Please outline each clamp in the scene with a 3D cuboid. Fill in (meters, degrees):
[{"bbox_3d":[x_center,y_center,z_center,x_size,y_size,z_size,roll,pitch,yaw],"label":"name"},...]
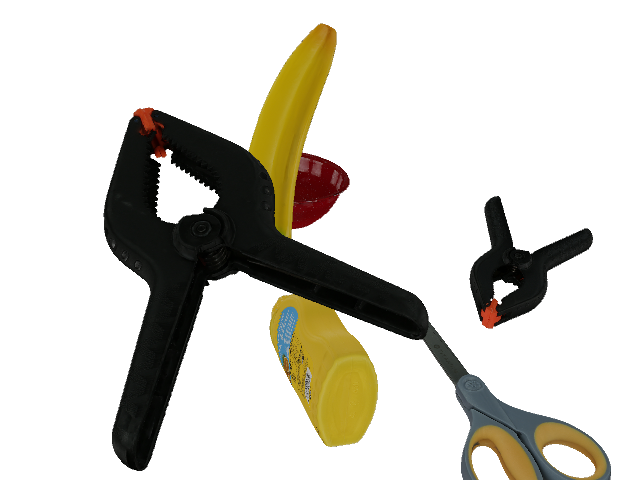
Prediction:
[{"bbox_3d":[0.199,0.019,1.123,0.120,0.039,0.171,25,48,27],"label":"clamp"},{"bbox_3d":[-0.048,0.004,0.565,0.164,0.210,0.036,-18,-35,-6],"label":"clamp"}]

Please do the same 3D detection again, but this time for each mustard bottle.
[{"bbox_3d":[-0.006,0.103,1.005,0.058,0.096,0.192,-6,26,-18],"label":"mustard bottle"}]

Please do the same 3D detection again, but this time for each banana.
[{"bbox_3d":[-0.023,-0.063,0.754,0.070,0.197,0.037,-19,-38,39],"label":"banana"}]

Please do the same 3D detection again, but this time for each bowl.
[{"bbox_3d":[-0.048,-0.057,1.302,0.162,0.055,0.162,5,26,-2],"label":"bowl"}]

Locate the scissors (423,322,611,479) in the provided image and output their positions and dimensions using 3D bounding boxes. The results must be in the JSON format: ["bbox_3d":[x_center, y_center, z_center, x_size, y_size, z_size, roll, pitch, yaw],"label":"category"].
[{"bbox_3d":[0.116,0.100,0.671,0.096,0.016,0.202,0,33,-6],"label":"scissors"}]
